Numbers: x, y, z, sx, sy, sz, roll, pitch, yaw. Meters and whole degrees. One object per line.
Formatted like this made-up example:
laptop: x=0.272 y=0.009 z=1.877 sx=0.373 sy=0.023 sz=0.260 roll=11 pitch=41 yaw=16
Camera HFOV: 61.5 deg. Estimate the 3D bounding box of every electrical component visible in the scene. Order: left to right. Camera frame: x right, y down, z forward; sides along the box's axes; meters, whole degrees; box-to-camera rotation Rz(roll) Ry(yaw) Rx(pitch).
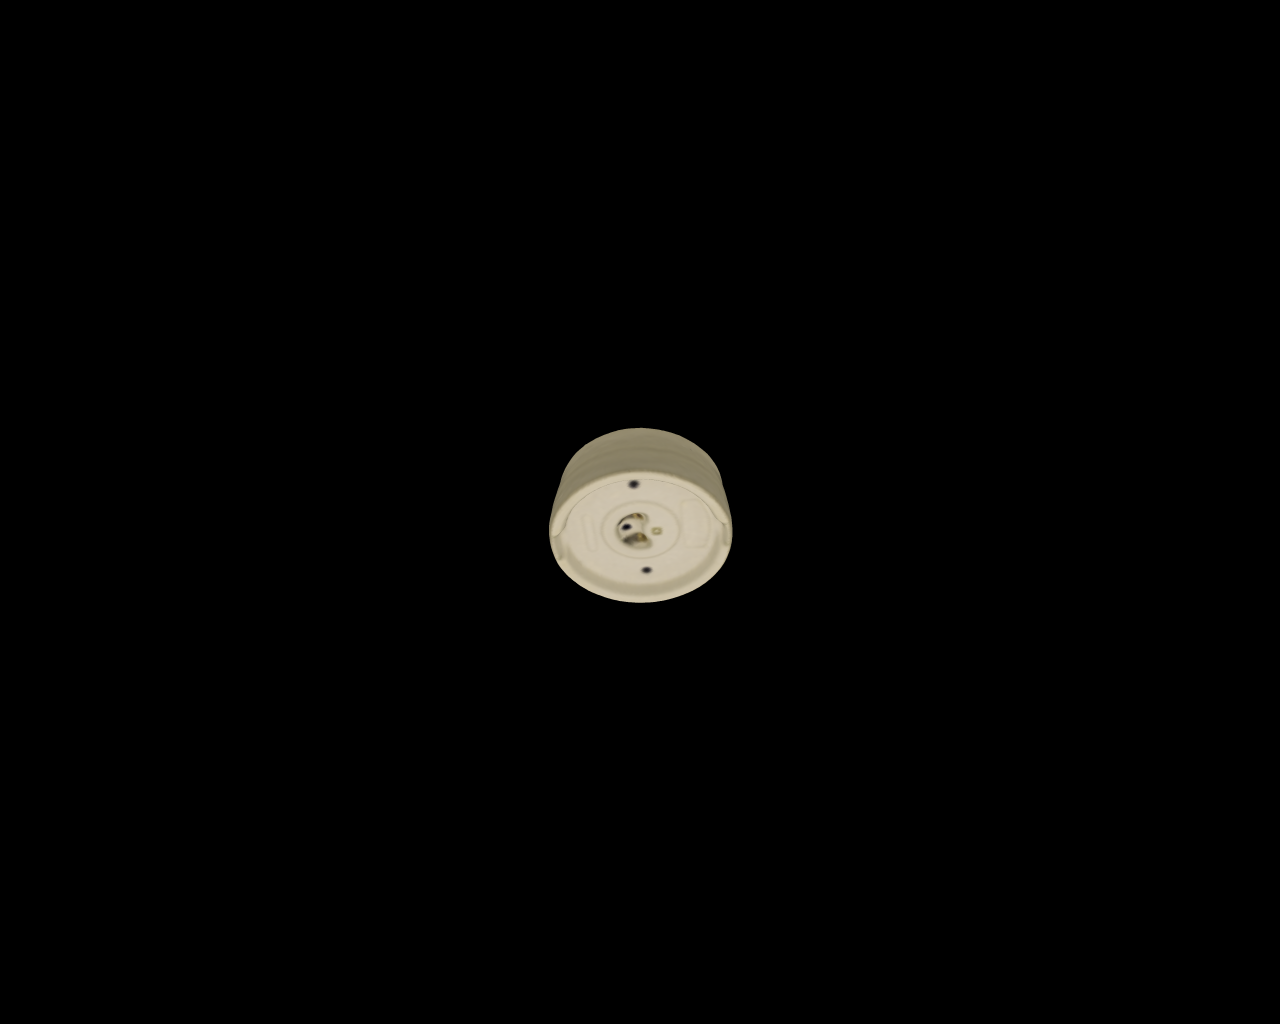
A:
electrical component: x=0.001 y=-0.003 z=0.650 sx=0.108 sy=0.108 sz=0.060 roll=0 pitch=42 yaw=0
